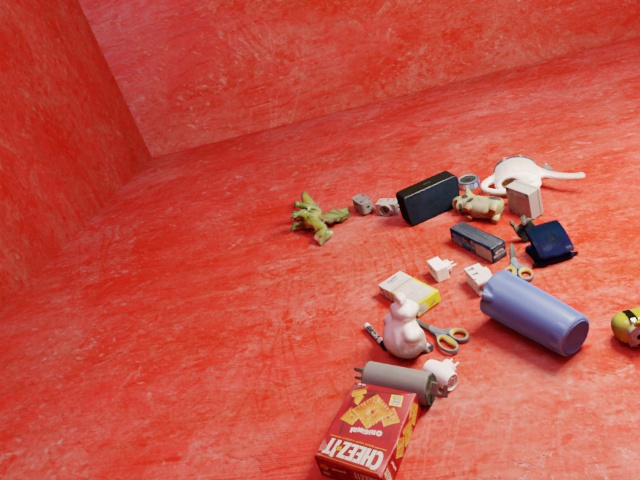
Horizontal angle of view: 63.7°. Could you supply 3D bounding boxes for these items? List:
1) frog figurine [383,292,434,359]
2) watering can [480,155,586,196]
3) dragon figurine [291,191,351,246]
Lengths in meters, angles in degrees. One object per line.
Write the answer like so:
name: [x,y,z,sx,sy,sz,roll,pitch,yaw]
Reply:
frog figurine: [0.216,0.224,1.342,0.123,0.156,0.139,-25,29,-11]
watering can: [0.765,-0.235,1.888,0.346,0.102,0.229,-9,29,20]
dragon figurine: [0.007,-0.108,2.143,0.243,0.119,0.420,5,34,6]
